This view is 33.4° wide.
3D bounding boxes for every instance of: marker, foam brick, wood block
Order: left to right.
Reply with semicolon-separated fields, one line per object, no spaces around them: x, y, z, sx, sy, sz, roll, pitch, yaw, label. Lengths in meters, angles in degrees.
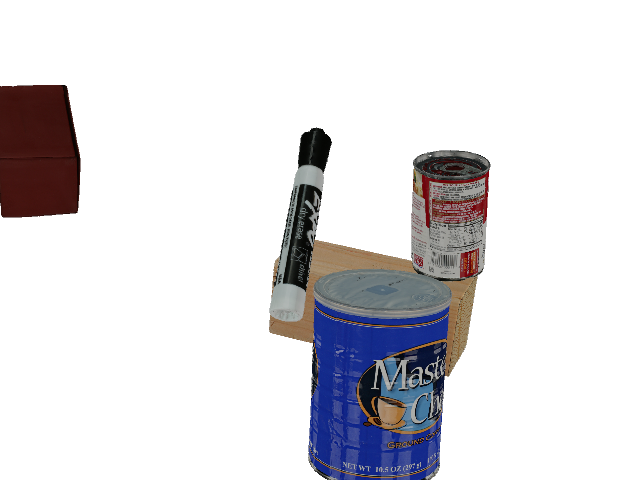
-0.191;-0.060;0.713;0.051;0.053;0.078;-4;46;-18;foam brick
-0.010;-0.012;0.613;0.020;0.121;0.020;7;-26;3;marker
0.057;0.070;1.173;0.206;0.091;0.090;13;22;17;wood block

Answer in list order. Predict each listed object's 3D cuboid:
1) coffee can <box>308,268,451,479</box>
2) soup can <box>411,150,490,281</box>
0.043;0.102;0.807;0.103;0.140;0.103;2;15;-1;coffee can
0.116;-0.022;0.959;0.068;0.102;0.068;-1;24;0;soup can
